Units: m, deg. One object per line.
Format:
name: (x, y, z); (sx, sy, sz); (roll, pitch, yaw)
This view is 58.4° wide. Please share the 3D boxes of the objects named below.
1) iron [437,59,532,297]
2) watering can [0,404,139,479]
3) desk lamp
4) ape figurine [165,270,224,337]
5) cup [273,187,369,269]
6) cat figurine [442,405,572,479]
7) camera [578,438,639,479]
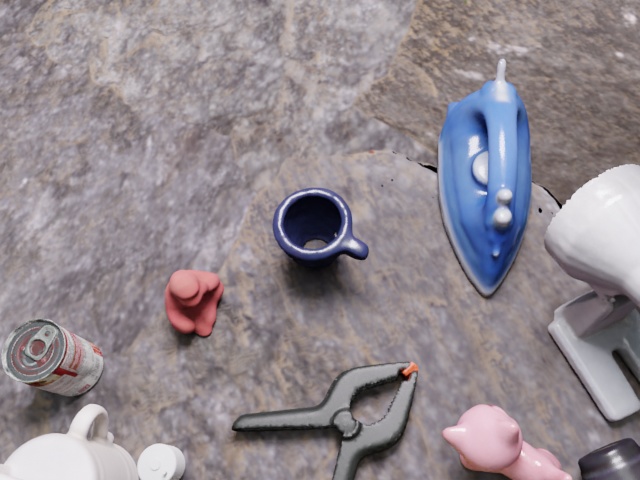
iron: (0.206, -0.076, 0.676); (0.118, 0.141, 0.258); (2, 67, 5)
watering can: (-0.254, 0.245, 0.541); (0.101, 0.194, 0.173); (-4, 66, 2)
desk lamp: (0.312, 0.056, 0.572); (0.118, 0.214, 0.203); (-25, 67, -6)
ape figurine: (-0.151, 0.064, 0.667); (0.078, 0.092, 0.076); (-38, 69, -12)
cup: (0.006, 0.002, 0.681); (0.117, 0.095, 0.092); (27, 71, 15)
cat figurine: (0.185, 0.209, 0.567); (0.127, 0.118, 0.067); (28, 72, 15)
camera: (0.327, 0.258, 0.546); (0.143, 0.101, 0.136); (-22, 67, -5)
